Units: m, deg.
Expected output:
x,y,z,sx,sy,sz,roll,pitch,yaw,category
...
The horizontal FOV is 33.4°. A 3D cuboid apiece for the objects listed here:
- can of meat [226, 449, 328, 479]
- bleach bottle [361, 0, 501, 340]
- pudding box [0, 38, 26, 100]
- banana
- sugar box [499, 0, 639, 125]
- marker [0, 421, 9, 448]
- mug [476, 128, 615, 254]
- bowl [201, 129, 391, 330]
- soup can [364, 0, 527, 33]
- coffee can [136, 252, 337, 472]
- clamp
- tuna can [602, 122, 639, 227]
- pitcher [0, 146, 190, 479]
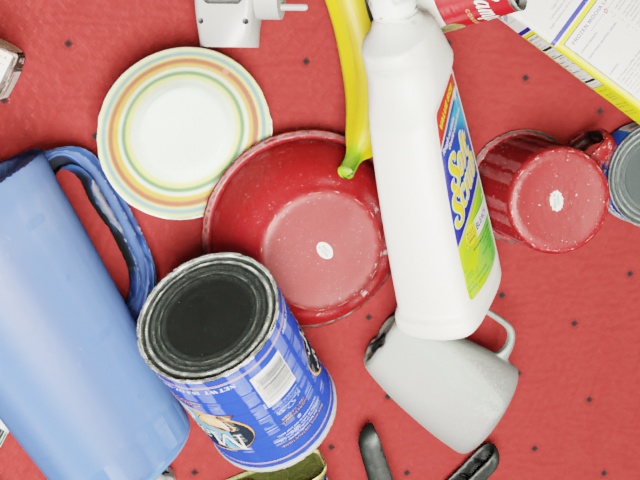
x,y,z,sx,sy,sz,roll,pitch,yaw,category
-0.031,0.227,0.849,0.102,0.057,0.084,-21,106,-5,can of meat
0.072,-0.057,0.759,0.068,0.102,0.251,2,124,29,bleach bottle
-0.259,-0.134,0.720,0.113,0.090,0.039,24,95,-14,pudding box
0.025,-0.146,0.784,0.037,0.069,0.198,-9,93,22,banana
0.218,-0.167,0.807,0.176,0.048,0.093,37,92,0,sugar box
-0.248,0.156,0.788,0.020,0.020,0.121,30,65,-14,marker
0.179,-0.043,0.821,0.117,0.081,0.093,-39,105,-1,mug
-0.005,0.001,0.801,0.162,0.055,0.162,-4,108,-14,bowl
0.089,-0.183,0.764,0.102,0.068,0.068,-12,105,26,soup can
-0.056,0.090,0.762,0.103,0.103,0.140,-31,140,-4,coffee can
0.084,0.234,0.880,0.120,0.039,0.171,4,103,-6,clamp
0.265,-0.054,0.859,0.086,0.034,0.086,-2,101,-10,tuna can
-0.187,0.060,0.760,0.149,0.145,0.243,-26,108,8,pitcher
